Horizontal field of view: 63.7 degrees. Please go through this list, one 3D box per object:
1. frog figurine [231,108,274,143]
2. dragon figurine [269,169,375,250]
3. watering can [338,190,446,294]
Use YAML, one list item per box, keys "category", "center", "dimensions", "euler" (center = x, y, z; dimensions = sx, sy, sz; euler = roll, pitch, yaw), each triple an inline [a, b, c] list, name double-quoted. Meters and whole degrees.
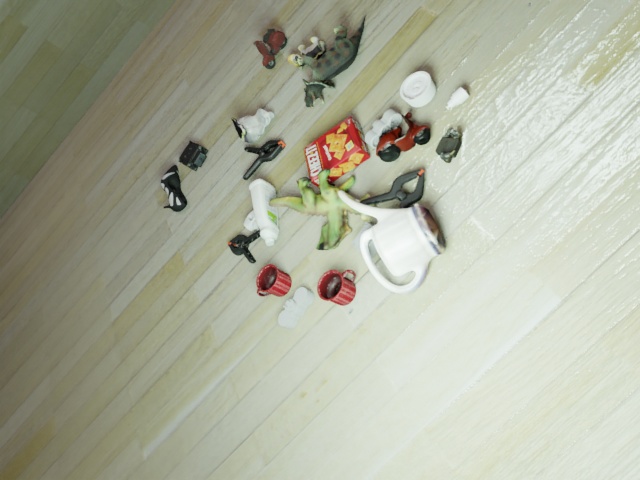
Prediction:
- category: "frog figurine"
  center: [-0.262, -0.473, 2.112]
  dimensions: [0.161, 0.120, 0.139]
  euler: [-26, 32, -20]
- category: "dragon figurine"
  center: [0.005, -0.084, 1.661]
  dimensions: [0.407, 0.121, 0.247]
  euler: [-20, 64, 31]
- category: "watering can"
  center: [0.200, -0.029, 1.414]
  dimensions: [0.223, 0.104, 0.351]
  euler: [-30, 78, 17]
